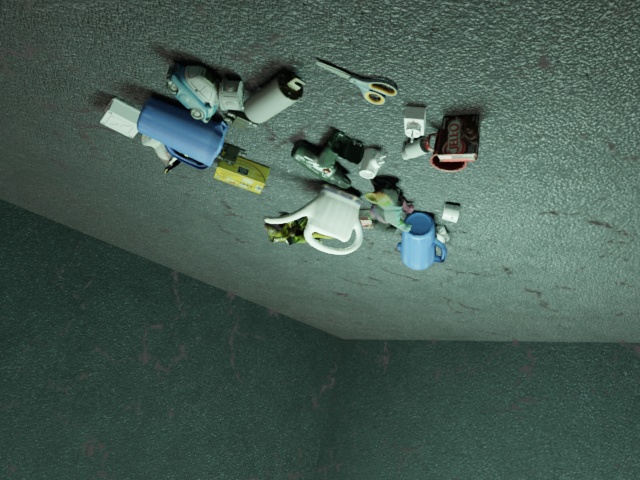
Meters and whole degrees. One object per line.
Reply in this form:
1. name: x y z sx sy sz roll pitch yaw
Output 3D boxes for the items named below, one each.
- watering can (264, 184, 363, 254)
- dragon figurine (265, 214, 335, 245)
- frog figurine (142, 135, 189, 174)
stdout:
1. watering can: 0.005 -0.086 1.710 0.346 0.225 0.104 22 174 -20
2. dragon figurine: -0.057 -0.025 2.120 0.411 0.123 0.241 8 176 20
3. frog figurine: -0.503 -0.315 1.662 0.159 0.124 0.136 54 161 -2
